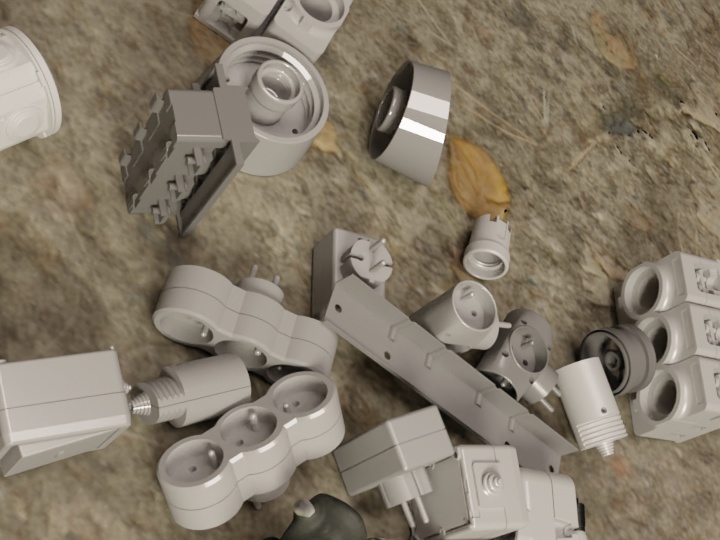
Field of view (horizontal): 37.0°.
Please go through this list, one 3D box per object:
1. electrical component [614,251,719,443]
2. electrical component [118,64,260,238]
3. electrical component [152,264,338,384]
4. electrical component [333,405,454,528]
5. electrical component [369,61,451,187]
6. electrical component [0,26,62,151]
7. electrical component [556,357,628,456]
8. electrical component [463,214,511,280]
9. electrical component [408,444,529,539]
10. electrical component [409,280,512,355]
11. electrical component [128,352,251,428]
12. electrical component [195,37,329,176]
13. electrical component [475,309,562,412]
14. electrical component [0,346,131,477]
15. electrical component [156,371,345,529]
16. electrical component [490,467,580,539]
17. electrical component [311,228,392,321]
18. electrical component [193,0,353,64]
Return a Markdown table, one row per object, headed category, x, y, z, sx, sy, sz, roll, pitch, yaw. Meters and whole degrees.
| category | x | y | z | sx | sy | sz | roll | pitch | yaw |
| --- | --- | --- | --- | --- | --- | --- | --- | --- | --- |
| electrical component | 0.286 | 0.070 | 0.974 | 0.062 | 0.089 | 0.150 | 12 | 62 | -27 |
| electrical component | -0.128 | -0.083 | 0.776 | 0.063 | 0.121 | 0.078 | -3 | 69 | -30 |
| electrical component | -0.078 | 0.030 | 0.794 | 0.138 | 0.052 | 0.073 | 27 | 56 | -19 |
| electrical component | 0.030 | 0.149 | 0.782 | 0.047 | 0.083 | 0.075 | -12 | 74 | -35 |
| electrical component | 0.049 | -0.127 | 0.924 | 0.064 | 0.099 | 0.099 | 19 | 58 | -16 |
| electrical component | -0.249 | -0.125 | 0.750 | 0.051 | 0.080 | 0.080 | -31 | 85 | -33 |
| electrical component | 0.199 | 0.120 | 0.925 | 0.043 | 0.043 | 0.081 | -7 | 71 | -34 |
| electrical component | 0.113 | -0.021 | 0.946 | 0.040 | 0.040 | 0.046 | 30 | 49 | -16 |
| electrical component | 0.084 | 0.167 | 0.797 | 0.061 | 0.096 | 0.061 | 5 | 65 | -30 |
| electrical component | 0.085 | 0.045 | 0.871 | 0.079 | 0.077 | 0.043 | 8 | 63 | -30 |
| electrical component | -0.121 | 0.086 | 0.746 | 0.081 | 0.043 | 0.043 | -10 | 73 | -35 |
| electrical component | -0.077 | -0.138 | 0.872 | 0.108 | 0.060 | 0.108 | 14 | 61 | -26 |
| electrical component | 0.140 | 0.086 | 0.906 | 0.079 | 0.044 | 0.077 | 45 | 51 | -11 |
| electrical component | -0.191 | 0.091 | 0.689 | 0.096 | 0.062 | 0.061 | -5 | 70 | -33 |
| electrical component | -0.070 | 0.135 | 0.745 | 0.138 | 0.052 | 0.073 | -30 | 130 | -26 |
| electrical component | 0.130 | 0.205 | 0.835 | 0.059 | 0.054 | 0.095 | 14 | 61 | -26 |
| electrical component | 0.000 | 0.000 | 0.841 | 0.047 | 0.077 | 0.065 | 14 | 60 | -26 |
| electrical component | -0.053 | -0.266 | 0.951 | 0.105 | 0.060 | 0.186 | 34 | 54 | -13 |
